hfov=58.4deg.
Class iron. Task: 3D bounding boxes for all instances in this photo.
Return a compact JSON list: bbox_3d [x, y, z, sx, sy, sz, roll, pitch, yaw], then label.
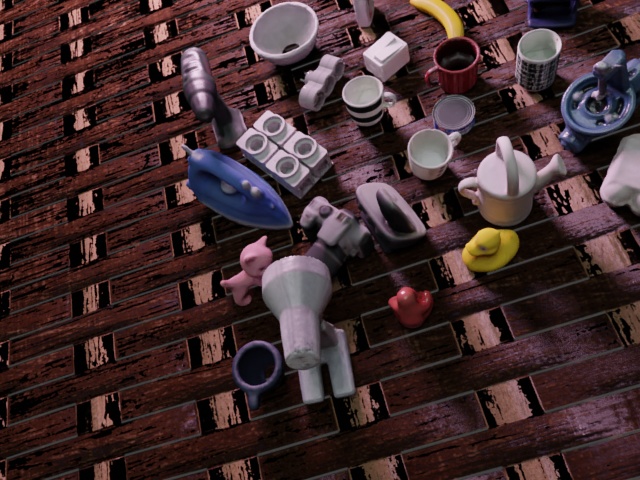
[{"bbox_3d":[-0.172,-0.113,1.168,0.257,0.142,0.119,29,77,24],"label":"iron"}]

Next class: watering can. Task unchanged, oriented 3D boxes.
[{"bbox_3d":[0.334,-0.112,1.003,0.173,0.194,0.100,-28,62,1],"label":"watering can"}]

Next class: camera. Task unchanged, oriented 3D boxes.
[{"bbox_3d":[0.010,0.004,1.091,0.142,0.101,0.137,34,79,25],"label":"camera"}]

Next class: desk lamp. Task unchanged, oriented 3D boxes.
[{"bbox_3d":[-0.017,0.154,0.967,0.118,0.214,0.203,-15,63,8],"label":"desk lamp"}]

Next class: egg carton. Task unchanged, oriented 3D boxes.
[{"bbox_3d":[0.567,-0.115,1.012,0.107,0.069,0.150,22,74,23],"label":"egg carton"}]

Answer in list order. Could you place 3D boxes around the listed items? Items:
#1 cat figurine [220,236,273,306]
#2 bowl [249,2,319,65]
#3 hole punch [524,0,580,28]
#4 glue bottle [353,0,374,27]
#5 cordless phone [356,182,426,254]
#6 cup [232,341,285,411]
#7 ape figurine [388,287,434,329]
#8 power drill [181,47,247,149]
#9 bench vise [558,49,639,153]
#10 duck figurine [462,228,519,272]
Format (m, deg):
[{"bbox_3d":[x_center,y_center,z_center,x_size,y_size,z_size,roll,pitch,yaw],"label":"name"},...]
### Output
[{"bbox_3d":[-0.135,0.056,1.096,0.128,0.118,0.067,-37,62,-3],"label":"cat figurine"},{"bbox_3d":[-0.076,-0.469,1.340,0.167,0.075,0.167,-6,65,13],"label":"bowl"},{"bbox_3d":[0.487,-0.510,1.199,0.108,0.091,0.101,3,68,17],"label":"hole punch"},{"bbox_3d":[0.089,-0.566,1.284,0.037,0.173,0.078,1,67,16],"label":"glue bottle"},{"bbox_3d":[0.120,-0.068,1.046,0.094,0.185,0.147,-36,62,-2],"label":"cordless phone"},{"bbox_3d":[-0.099,0.246,1.015,0.091,0.095,0.118,-3,66,14],"label":"cup"},{"bbox_3d":[0.158,0.111,1.008,0.077,0.092,0.076,7,69,18],"label":"ape figurine"},{"bbox_3d":[-0.230,-0.291,1.226,0.075,0.209,0.229,-24,63,4],"label":"power drill"},{"bbox_3d":[0.512,-0.282,1.017,0.121,0.220,0.207,27,76,24],"label":"bench vise"},{"bbox_3d":[0.304,0.007,1.019,0.104,0.086,0.077,-24,63,4],"label":"duck figurine"}]
